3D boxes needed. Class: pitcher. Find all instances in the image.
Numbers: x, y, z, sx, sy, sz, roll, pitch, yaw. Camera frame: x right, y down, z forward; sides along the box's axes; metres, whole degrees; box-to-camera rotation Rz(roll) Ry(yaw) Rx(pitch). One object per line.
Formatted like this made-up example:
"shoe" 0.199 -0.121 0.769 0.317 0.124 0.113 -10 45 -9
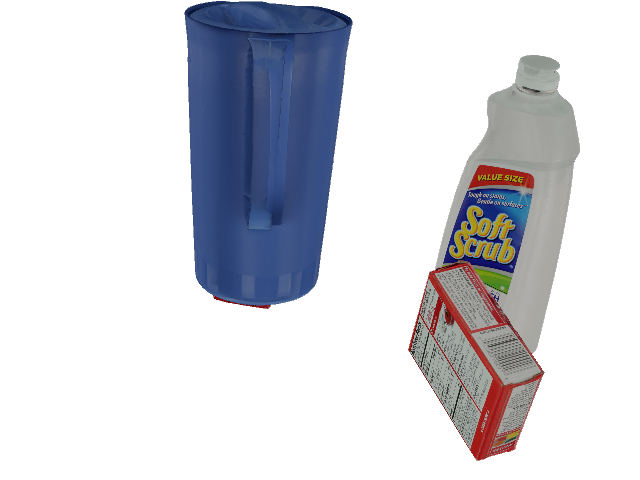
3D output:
"pitcher" -0.048 -0.069 0.880 0.145 0.243 0.148 21 28 36

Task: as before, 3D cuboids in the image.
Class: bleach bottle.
"bleach bottle" 0.143 -0.025 0.834 0.067 0.251 0.103 -24 42 -38

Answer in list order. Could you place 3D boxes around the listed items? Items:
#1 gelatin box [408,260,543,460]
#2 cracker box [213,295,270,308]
"gelatin box" 0.087 0.068 0.610 0.030 0.073 0.089 -14 49 -19
"cracker box" -0.070 -0.060 1.109 0.072 0.164 0.214 8 -43 4
